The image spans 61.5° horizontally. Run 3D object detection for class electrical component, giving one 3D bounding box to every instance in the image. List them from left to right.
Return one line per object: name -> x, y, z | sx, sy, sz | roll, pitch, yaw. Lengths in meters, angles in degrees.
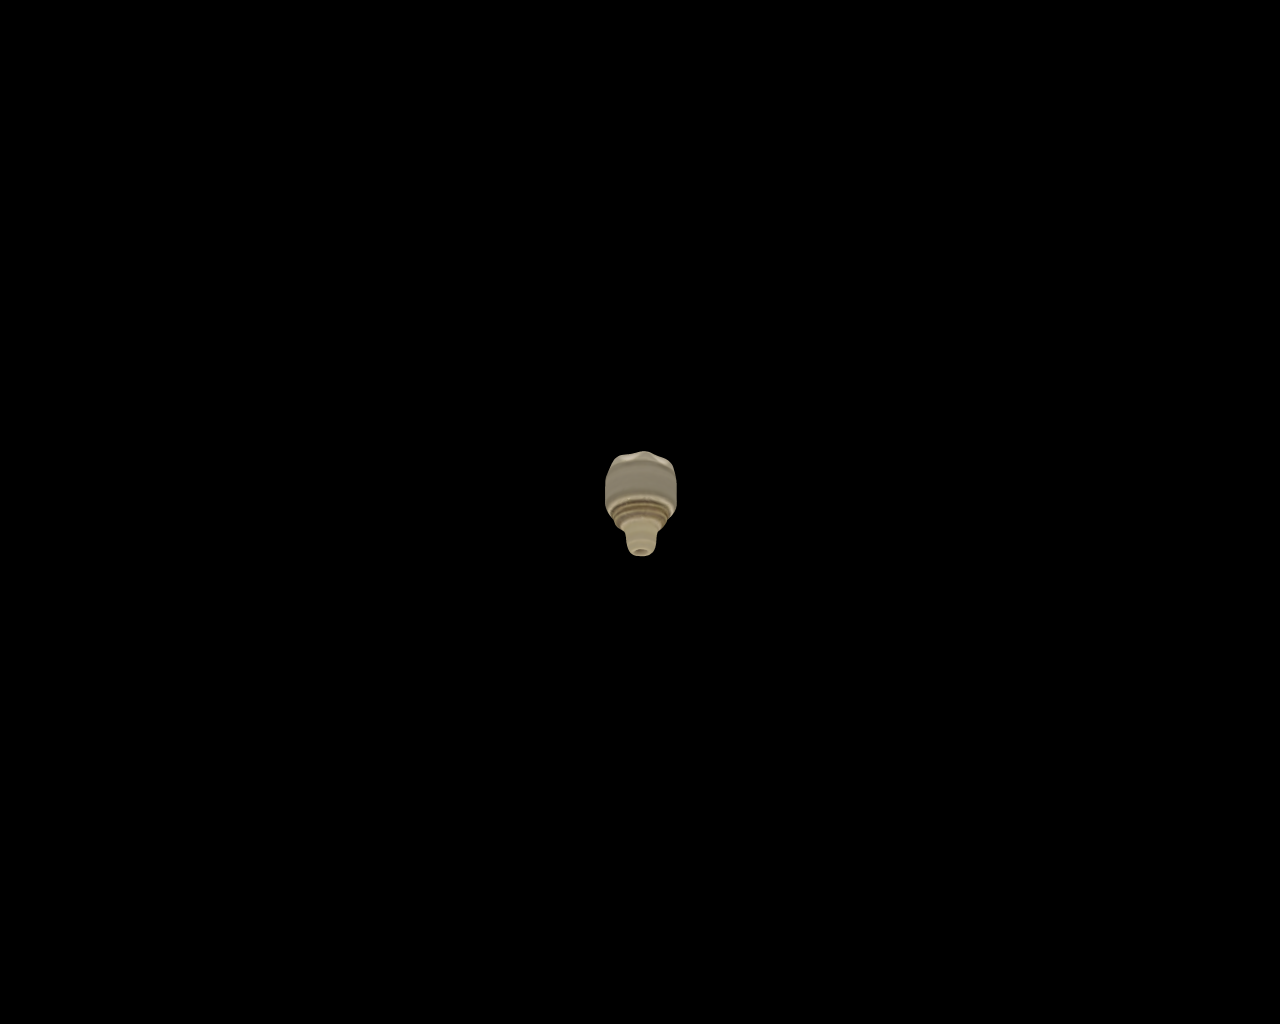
electrical component -> 0.001, -0.003, 0.650 | 0.043, 0.062, 0.043 | 0, -27, 0
